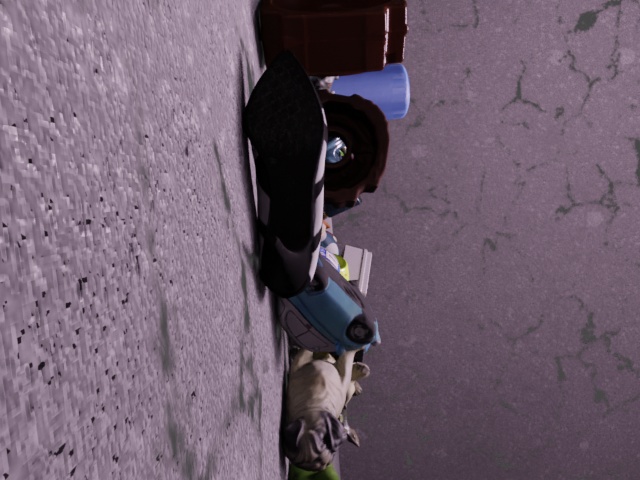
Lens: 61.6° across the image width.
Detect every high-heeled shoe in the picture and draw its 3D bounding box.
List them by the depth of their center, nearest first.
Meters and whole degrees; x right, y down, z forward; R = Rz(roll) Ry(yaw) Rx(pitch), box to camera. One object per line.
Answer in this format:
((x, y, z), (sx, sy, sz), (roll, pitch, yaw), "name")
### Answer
((-0.030, -0.065, 0.584), (0.145, 0.086, 0.248), (70, 23, -72), "high-heeled shoe")

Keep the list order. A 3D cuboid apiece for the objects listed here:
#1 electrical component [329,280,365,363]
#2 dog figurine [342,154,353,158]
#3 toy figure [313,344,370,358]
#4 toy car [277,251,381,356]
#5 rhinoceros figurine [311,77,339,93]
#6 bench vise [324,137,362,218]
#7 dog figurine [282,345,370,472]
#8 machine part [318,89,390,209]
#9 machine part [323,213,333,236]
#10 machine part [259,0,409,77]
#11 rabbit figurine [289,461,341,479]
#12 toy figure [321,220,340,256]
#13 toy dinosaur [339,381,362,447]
((0.039, 0.128, 0.857), (0.134, 0.058, 0.115), (81, 3, -64), "electrical component")
((0.012, -0.198, 1.157), (0.219, 0.108, 0.191), (-125, -155, -72), "dog figurine")
((0.044, 0.195, 0.992), (0.082, 0.089, 0.180), (44, 19, 5), "toy figure")
((-0.002, 0.091, 0.698), (0.161, 0.103, 0.109), (43, 10, -21), "toy car")
((-0.023, -0.309, 0.950), (0.073, 0.112, 0.190), (-95, 171, -56), "rhinoceros figurine")
((-0.014, -0.162, 0.918), (0.240, 0.129, 0.224), (62, 23, -19), "bench vise")
((-0.007, 0.237, 0.740), (0.172, 0.121, 0.190), (79, 20, -45), "dog figurine")
((0.017, -0.131, 0.785), (0.056, 0.179, 0.179), (78, 8, -82), "machine part")
((-0.008, 0.008, 1.157), (0.079, 0.079, 0.242), (-92, 176, -53), "machine part")
((0.018, -0.304, 0.773), (0.201, 0.201, 0.087), (-92, 179, -57), "machine part")
((0.046, 0.333, 0.664), (0.159, 0.170, 0.121), (75, 11, -83), "rabbit figurine")
((-0.002, -0.005, 1.054), (0.154, 0.058, 0.064), (64, 36, -40), "toy figure")
((0.018, 0.224, 1.149), (0.198, 0.105, 0.471), (-30, 105, -83), "toy dinosaur")
